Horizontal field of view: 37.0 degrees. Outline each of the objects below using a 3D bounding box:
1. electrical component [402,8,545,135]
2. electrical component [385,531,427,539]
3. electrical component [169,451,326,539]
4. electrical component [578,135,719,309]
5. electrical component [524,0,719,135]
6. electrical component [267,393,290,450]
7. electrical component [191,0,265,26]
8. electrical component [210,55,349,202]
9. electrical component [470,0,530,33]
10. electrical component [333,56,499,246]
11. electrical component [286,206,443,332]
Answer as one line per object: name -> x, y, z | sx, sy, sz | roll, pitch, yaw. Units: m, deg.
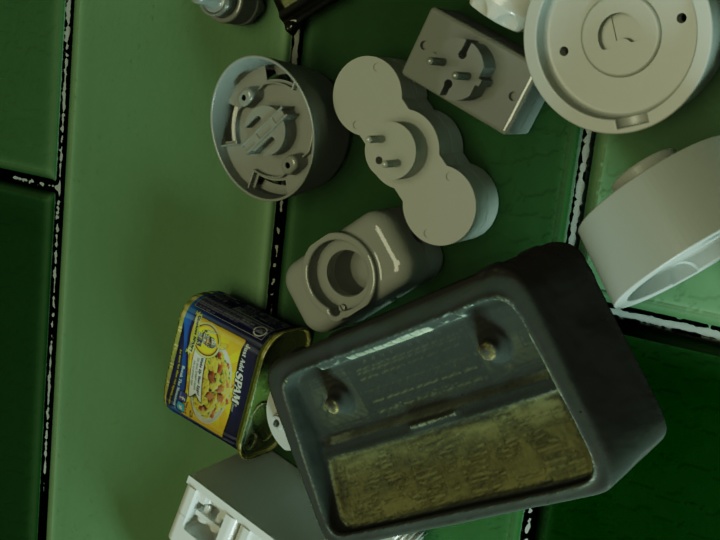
electrical component -> 0.066, -0.123, 0.661 | 0.083, 0.076, 0.047 | 35, 113, 22
electrical component -> 0.030, 0.183, 0.752 | 0.061, 0.035, 0.035 | 47, 117, 14
electrical component -> -0.050, 0.200, 0.768 | 0.150, 0.089, 0.061 | 31, 111, 23
electrical component -> 0.173, -0.032, 0.597 | 0.108, 0.108, 0.060 | -38, 72, 29
electrical component -> 0.155, -0.135, 0.614 | 0.108, 0.060, 0.108 | 10, 108, 32
electrical component -> -0.036, 0.097, 0.750 | 0.043, 0.081, 0.043 | 5, 100, 30
electrical component -> -0.096, -0.190, 0.754 | 0.035, 0.061, 0.035 | 5, 100, 30
electrical component -> -0.058, -0.097, 0.744 | 0.099, 0.064, 0.099 | 5, 100, 30
electrical component -> 0.098, -0.179, 0.654 | 0.043, 0.043, 0.062 | 38, 113, 20
electrical component -> 0.028, -0.077, 0.692 | 0.052, 0.074, 0.138 | -38, 78, 29
electrical component -> 0.000, 0.000, 0.728 | 0.095, 0.059, 0.053 | -33, 80, 30
